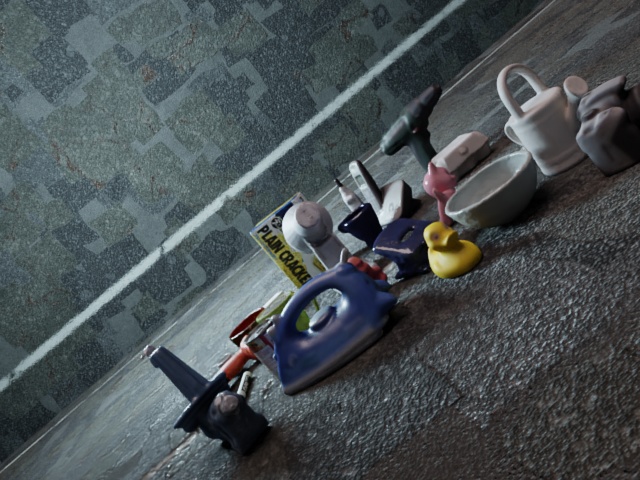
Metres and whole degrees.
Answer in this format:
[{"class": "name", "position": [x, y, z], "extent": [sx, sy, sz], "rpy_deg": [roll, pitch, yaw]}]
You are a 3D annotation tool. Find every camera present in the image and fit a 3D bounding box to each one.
[{"class": "camera", "position": [0.449, -0.186, 0.823], "extent": [0.136, 0.101, 0.143], "rpy_deg": [-30, 14, 44]}]

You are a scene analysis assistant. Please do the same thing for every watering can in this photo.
[{"class": "watering can", "position": [0.375, -0.217, 0.962], "extent": [0.172, 0.194, 0.101], "rpy_deg": [-30, 14, 43]}]

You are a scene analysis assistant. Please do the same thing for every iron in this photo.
[{"class": "iron", "position": [-0.002, 0.136, 0.958], "extent": [0.258, 0.141, 0.118], "rpy_deg": [-39, 10, 6]}]

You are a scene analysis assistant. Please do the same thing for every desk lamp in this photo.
[{"class": "desk lamp", "position": [0.012, 0.005, 1.278], "extent": [0.118, 0.213, 0.203], "rpy_deg": [-41, 10, -7]}]

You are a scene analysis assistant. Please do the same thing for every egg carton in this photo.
[{"class": "egg carton", "position": [0.339, -0.201, 1.394], "extent": [0.150, 0.069, 0.107], "rpy_deg": [-41, 10, -3]}]

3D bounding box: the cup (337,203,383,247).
[{"class": "cup", "position": [0.104, -0.025, 1.414], "extent": [0.117, 0.095, 0.092], "rpy_deg": [-31, 13, 41]}]

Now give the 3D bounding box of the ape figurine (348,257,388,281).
[{"class": "ape figurine", "position": [0.082, 0.072, 1.073], "extent": [0.078, 0.092, 0.076], "rpy_deg": [-43, 10, -16]}]

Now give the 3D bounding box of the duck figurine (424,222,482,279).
[{"class": "duck figurine", "position": [0.201, 0.009, 0.926], "extent": [0.077, 0.086, 0.104], "rpy_deg": [-43, 10, -17]}]

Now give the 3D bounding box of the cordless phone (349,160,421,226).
[{"class": "cordless phone", "position": [0.150, -0.129, 1.439], "extent": [0.094, 0.185, 0.147], "rpy_deg": [-45, 11, -26]}]

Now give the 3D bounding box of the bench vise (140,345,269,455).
[{"class": "bench vise", "position": [-0.191, 0.245, 0.948], "extent": [0.207, 0.220, 0.122], "rpy_deg": [-31, 13, 40]}]

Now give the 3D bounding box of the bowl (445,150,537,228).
[{"class": "bowl", "position": [0.297, -0.071, 0.956], "extent": [0.167, 0.075, 0.167], "rpy_deg": [-39, 10, 9]}]

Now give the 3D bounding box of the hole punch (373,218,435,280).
[{"class": "hole punch", "position": [0.168, 0.005, 1.052], "extent": [0.109, 0.091, 0.101], "rpy_deg": [-47, 12, -34]}]

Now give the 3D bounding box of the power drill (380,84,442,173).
[{"class": "power drill", "position": [0.277, -0.265, 1.499], "extent": [0.229, 0.208, 0.076], "rpy_deg": [-32, 13, 38]}]

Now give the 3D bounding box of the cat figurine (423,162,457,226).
[{"class": "cat figurine", "position": [0.246, -0.101, 1.154], "extent": [0.067, 0.118, 0.128], "rpy_deg": [-35, 11, 26]}]

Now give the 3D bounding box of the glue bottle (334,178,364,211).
[{"class": "glue bottle", "position": [0.094, -0.098, 1.543], "extent": [0.037, 0.173, 0.078], "rpy_deg": [-38, 10, 11]}]
